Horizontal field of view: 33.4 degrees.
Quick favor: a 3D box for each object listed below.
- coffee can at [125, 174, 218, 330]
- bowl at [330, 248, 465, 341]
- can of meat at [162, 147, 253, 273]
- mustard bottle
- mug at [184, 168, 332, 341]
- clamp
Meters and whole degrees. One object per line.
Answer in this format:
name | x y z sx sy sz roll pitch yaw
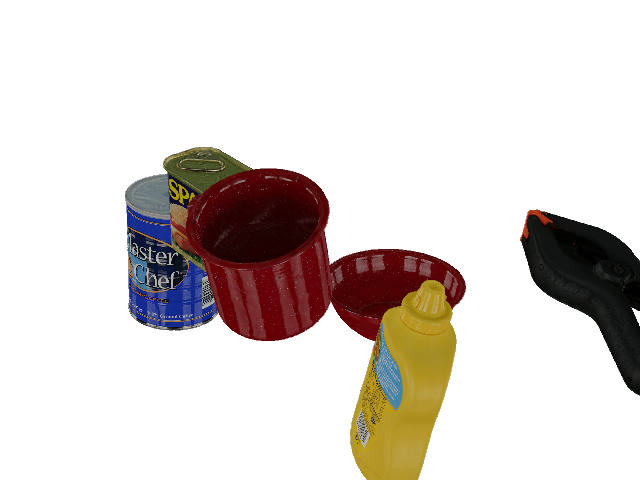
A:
coffee can | -0.159 0.012 1.159 0.103 0.140 0.103 3 27 -2
bowl | 0.081 0.069 1.200 0.162 0.055 0.162 0 28 0
can of meat | -0.089 -0.022 0.921 0.057 0.084 0.102 -23 38 -34
mustard bottle | 0.071 0.112 0.885 0.058 0.192 0.096 2 36 -14
mug | -0.045 0.008 0.715 0.117 0.081 0.093 26 55 31
clamp | 0.212 0.033 0.739 0.120 0.039 0.172 -8 43 -30
